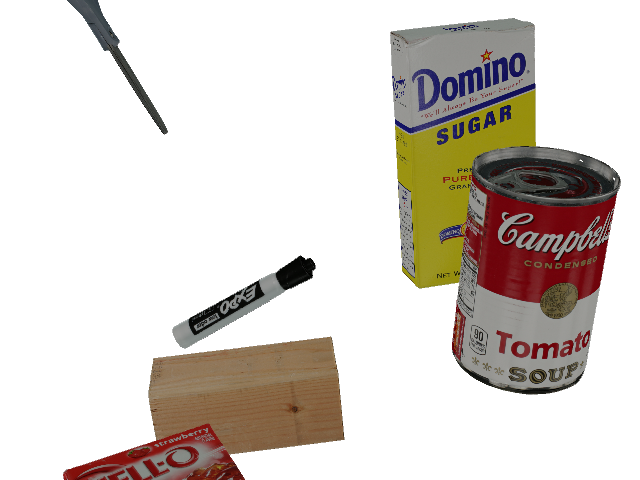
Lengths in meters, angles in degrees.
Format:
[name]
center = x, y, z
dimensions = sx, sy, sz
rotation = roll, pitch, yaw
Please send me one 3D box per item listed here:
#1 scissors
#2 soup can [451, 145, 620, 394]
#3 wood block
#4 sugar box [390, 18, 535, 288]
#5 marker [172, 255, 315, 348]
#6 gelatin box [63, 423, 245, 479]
[scissors]
center = -0.190, -0.191, 0.936
dimensions = 0.016, 0.201, 0.096
rotation = -28, 28, 11
[soup can]
center = 0.101, 0.014, 0.513
dimensions = 0.068, 0.102, 0.068
rotation = 3, 25, -1
[wood block]
center = -0.082, 0.179, 1.202
dimensions = 0.206, 0.091, 0.090
rotation = -6, 23, -2
[sugar box]
center = 0.101, -0.060, 0.743
dimensions = 0.093, 0.176, 0.048
rotation = -9, 21, -11
[marker]
center = -0.056, 0.046, 0.798
dimensions = 0.121, 0.020, 0.020
rotation = -29, -7, 14
[gelatin box]
center = -0.088, 0.141, 0.583
dimensions = 0.089, 0.030, 0.073
rotation = -15, 27, -20
